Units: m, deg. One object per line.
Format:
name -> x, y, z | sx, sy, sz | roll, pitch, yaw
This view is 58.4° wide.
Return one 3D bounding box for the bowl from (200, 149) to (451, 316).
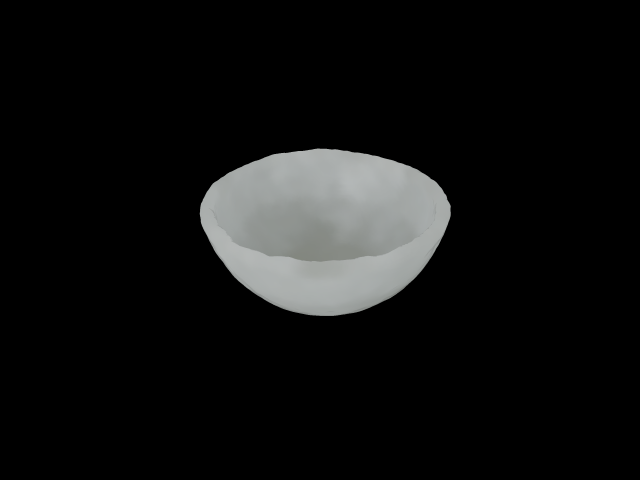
bowl -> 0.004, 0.001, 0.400 | 0.167, 0.075, 0.167 | 0, 32, 0
